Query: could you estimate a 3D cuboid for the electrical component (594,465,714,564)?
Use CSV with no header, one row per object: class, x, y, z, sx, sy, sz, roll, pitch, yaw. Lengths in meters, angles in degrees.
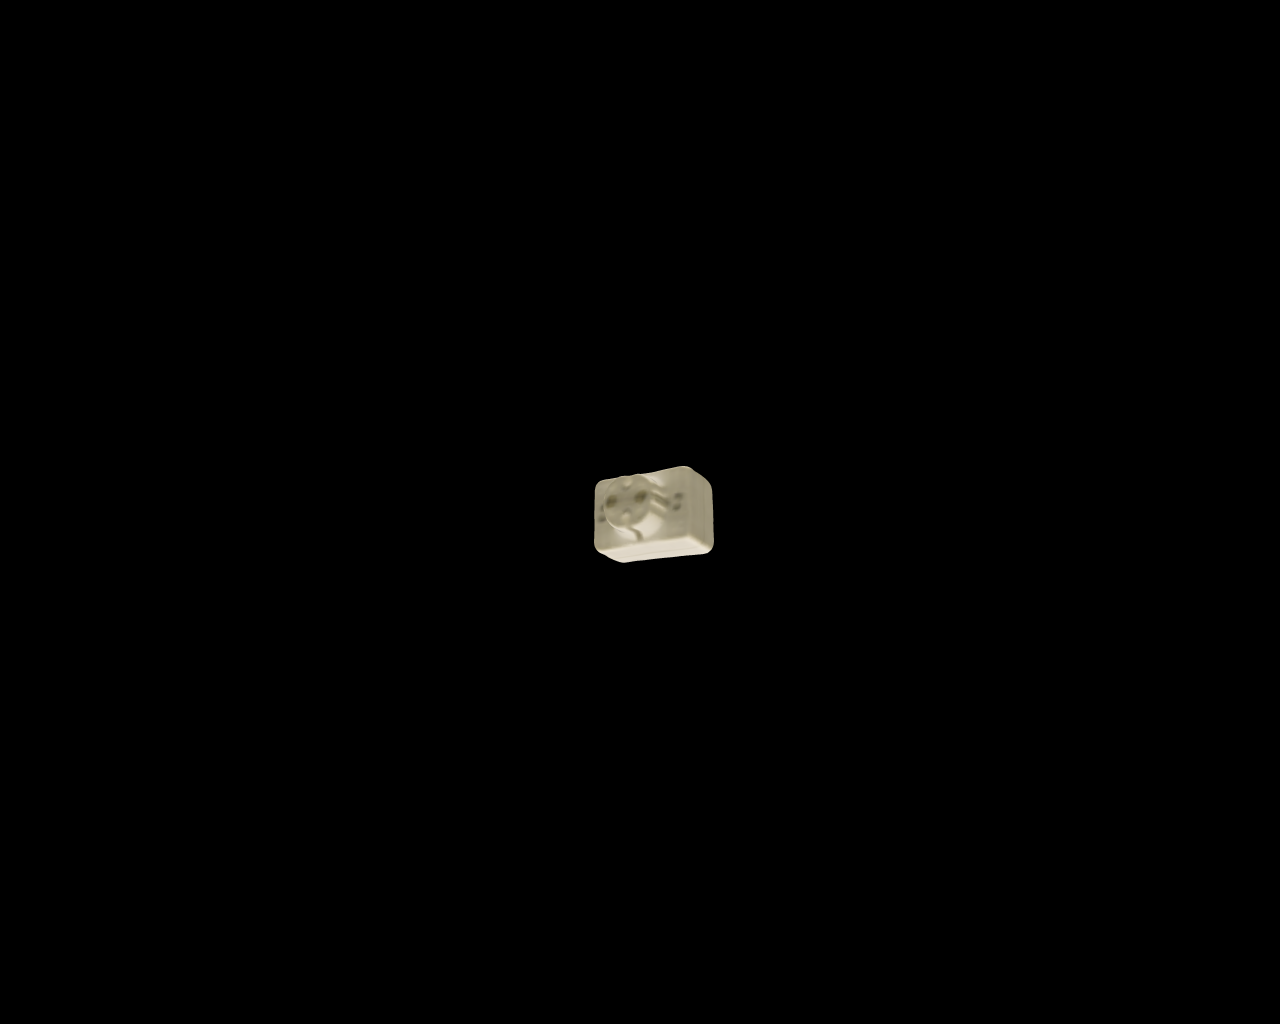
electrical component,0.001,-0.003,0.650,0.066,0.047,0.076,-8,-19,25
